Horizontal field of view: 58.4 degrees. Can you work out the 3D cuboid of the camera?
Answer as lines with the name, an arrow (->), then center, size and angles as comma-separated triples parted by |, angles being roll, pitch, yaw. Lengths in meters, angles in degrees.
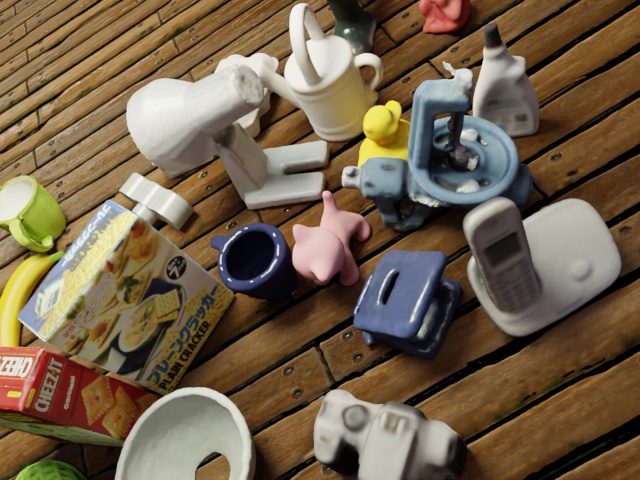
camera -> 0.053, 0.226, 0.546 | 0.142, 0.101, 0.137 | 8, 65, 28

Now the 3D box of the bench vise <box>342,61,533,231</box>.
bench vise -> 0.118, -0.085, 0.628 | 0.207, 0.220, 0.121 | -21, 55, 12

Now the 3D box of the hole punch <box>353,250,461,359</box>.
hole punch -> 0.089, 0.065, 0.632 | 0.100, 0.091, 0.109 | 15, 68, 31

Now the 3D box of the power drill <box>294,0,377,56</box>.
power drill -> 0.016, -0.373, 0.853 | 0.075, 0.209, 0.229 | -3, 60, 23

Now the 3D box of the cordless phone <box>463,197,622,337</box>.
cordless phone -> 0.211, 0.005, 0.554 | 0.147, 0.186, 0.094 | -34, 53, 2

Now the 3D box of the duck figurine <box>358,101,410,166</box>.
duck figurine -> 0.082, -0.135, 0.758 | 0.077, 0.086, 0.105 | 24, 73, 33

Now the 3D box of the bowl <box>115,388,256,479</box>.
bowl -> -0.135, 0.253, 0.632 | 0.167, 0.075, 0.167 | -11, 57, 18

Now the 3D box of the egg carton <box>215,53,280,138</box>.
egg carton -> -0.127, -0.234, 0.922 | 0.107, 0.070, 0.150 | 6, 64, 27

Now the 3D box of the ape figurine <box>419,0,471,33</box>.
ape figurine -> 0.181, -0.351, 0.838 | 0.076, 0.092, 0.077 | -28, 54, 7

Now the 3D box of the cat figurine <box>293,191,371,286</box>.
cat figurine -> 0.006, 0.002, 0.690 | 0.067, 0.118, 0.128 | 0, 61, 24

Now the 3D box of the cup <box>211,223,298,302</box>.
cup -> -0.078, 0.035, 0.723 | 0.117, 0.095, 0.092 | 19, 71, 32

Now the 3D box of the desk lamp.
desk lamp -> -0.119, -0.140, 0.772 | 0.202, 0.214, 0.118 | -7, 59, 21

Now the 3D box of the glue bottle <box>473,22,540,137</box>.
glue bottle -> 0.213, -0.186, 0.674 | 0.078, 0.174, 0.037 | -1, 61, 24

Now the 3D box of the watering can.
watering can -> -0.005, -0.229, 0.786 | 0.172, 0.195, 0.100 | -24, 54, 10
